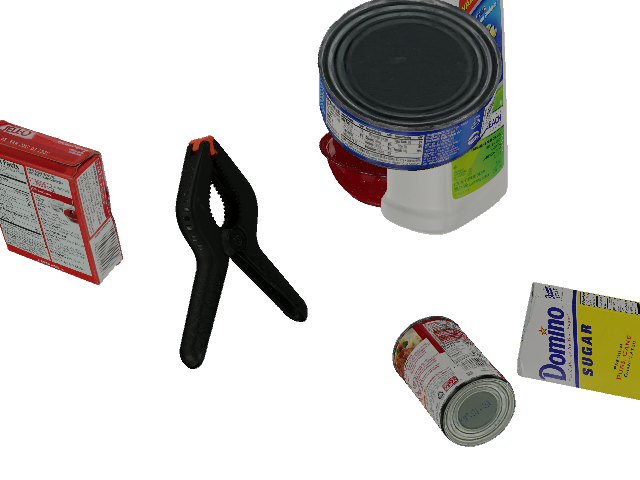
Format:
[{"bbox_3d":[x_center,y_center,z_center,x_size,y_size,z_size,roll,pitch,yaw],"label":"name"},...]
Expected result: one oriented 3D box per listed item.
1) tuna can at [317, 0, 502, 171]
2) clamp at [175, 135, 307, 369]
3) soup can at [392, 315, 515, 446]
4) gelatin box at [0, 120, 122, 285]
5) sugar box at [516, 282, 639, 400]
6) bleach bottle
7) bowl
[{"bbox_3d":[0.042,-0.075,0.509,0.086,0.086,0.034,0,-35,1],"label":"tuna can"},{"bbox_3d":[-0.083,0.005,1.020,0.036,0.210,0.164,-8,1,41],"label":"clamp"},{"bbox_3d":[0.111,0.116,0.892,0.068,0.068,0.102,0,24,-21],"label":"soup can"},{"bbox_3d":[-0.162,-0.023,0.643,0.073,0.089,0.030,18,46,22],"label":"gelatin box"},{"bbox_3d":[0.290,0.105,1.062,0.176,0.093,0.048,9,22,8],"label":"sugar box"},{"bbox_3d":[0.086,-0.137,0.743,0.068,0.251,0.102,21,37,39],"label":"bleach bottle"},{"bbox_3d":[0.077,-0.079,1.184,0.162,0.055,0.162,3,27,-2],"label":"bowl"}]
